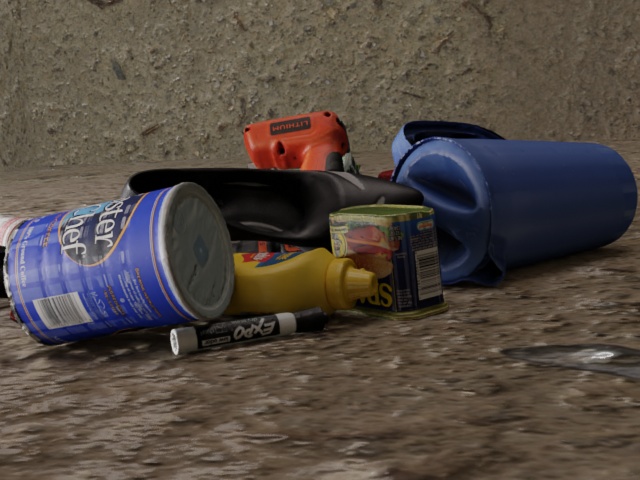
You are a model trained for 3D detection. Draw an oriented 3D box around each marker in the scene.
[{"bbox_3d":[-0.050,0.066,0.790,0.121,0.020,0.020,-8,8,-22],"label":"marker"}]

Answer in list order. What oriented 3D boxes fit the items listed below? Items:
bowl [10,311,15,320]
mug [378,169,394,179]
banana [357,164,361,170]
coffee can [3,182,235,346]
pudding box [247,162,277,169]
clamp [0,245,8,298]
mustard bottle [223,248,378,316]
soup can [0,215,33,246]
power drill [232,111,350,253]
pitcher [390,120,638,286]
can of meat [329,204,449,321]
[{"bbox_3d":[-0.206,0.034,0.983,0.162,0.055,0.162,-5,8,0],"label":"bowl"},{"bbox_3d":[0.100,-0.042,1.266,0.117,0.081,0.093,-2,8,16],"label":"mug"},{"bbox_3d":[-0.034,-0.046,1.432,0.198,0.069,0.037,-13,-17,1],"label":"banana"},{"bbox_3d":[-0.149,0.020,0.804,0.140,0.103,0.102,-11,5,21],"label":"coffee can"},{"bbox_3d":[-0.038,-0.038,1.201,0.039,0.113,0.089,-5,6,24],"label":"pudding box"},{"bbox_3d":[-0.322,0.036,1.022,0.165,0.036,0.209,28,15,31],"label":"clamp"},{"bbox_3d":[-0.045,0.036,0.866,0.192,0.058,0.096,0,2,25],"label":"mustard bottle"},{"bbox_3d":[-0.340,0.005,1.217,0.068,0.068,0.102,-10,9,-35],"label":"soup can"},{"bbox_3d":[-0.036,-0.035,1.037,0.184,0.057,0.187,-8,52,6],"label":"power drill"},{"bbox_3d":[0.187,-0.044,1.028,0.242,0.149,0.145,-7,7,-39],"label":"pitcher"},{"bbox_3d":[0.053,0.016,0.870,0.057,0.084,0.102,-12,10,-35],"label":"can of meat"}]
